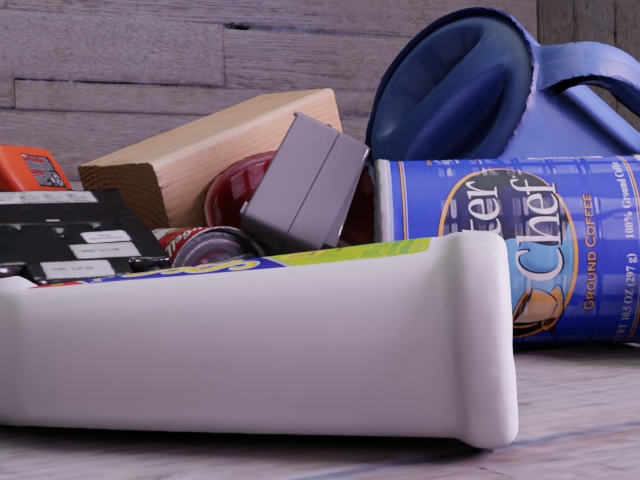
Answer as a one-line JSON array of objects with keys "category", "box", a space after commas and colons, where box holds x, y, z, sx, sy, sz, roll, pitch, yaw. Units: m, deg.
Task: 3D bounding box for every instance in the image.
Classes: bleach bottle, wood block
[{"category": "bleach bottle", "box": [-0.059, 0.038, 0.381, 0.251, 0.068, 0.102, -4, 1, 10]}, {"category": "wood block", "box": [-0.075, -0.048, 0.845, 0.090, 0.091, 0.205, 1, 21, 41]}]

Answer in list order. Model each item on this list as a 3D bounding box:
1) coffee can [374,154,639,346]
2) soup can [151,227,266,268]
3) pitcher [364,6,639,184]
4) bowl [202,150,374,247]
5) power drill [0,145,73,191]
[{"category": "coffee can", "box": [0.100, 0.007, 0.572, 0.140, 0.103, 0.103, -1, 2, 2]}, {"category": "soup can", "box": [-0.083, 0.026, 0.681, 0.068, 0.068, 0.102, -2, 1, -30]}, {"category": "pitcher", "box": [0.162, -0.047, 0.712, 0.242, 0.145, 0.149, 25, 11, -38]}, {"category": "bowl", "box": [-0.005, 0.001, 0.766, 0.162, 0.055, 0.162, 5, 39, -4]}, {"category": "power drill", "box": [-0.321, -0.010, 0.934, 0.188, 0.057, 0.184, -33, -5, 14]}]
